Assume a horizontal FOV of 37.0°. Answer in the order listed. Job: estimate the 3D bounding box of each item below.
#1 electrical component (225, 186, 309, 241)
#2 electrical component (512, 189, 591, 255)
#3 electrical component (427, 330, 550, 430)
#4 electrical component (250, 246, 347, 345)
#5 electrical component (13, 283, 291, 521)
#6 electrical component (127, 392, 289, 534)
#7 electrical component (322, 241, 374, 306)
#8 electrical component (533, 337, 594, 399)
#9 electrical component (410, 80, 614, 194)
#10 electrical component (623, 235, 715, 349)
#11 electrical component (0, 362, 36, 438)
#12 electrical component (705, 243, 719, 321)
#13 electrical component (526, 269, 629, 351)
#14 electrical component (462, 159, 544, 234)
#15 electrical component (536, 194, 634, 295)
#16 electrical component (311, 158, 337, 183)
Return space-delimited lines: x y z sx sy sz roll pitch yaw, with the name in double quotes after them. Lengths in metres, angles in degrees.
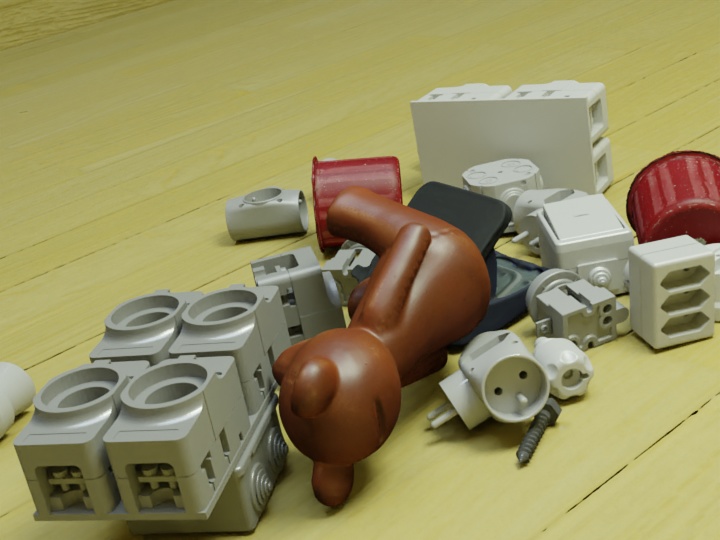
-0.093 -0.064 1.118 0.077 0.044 0.079 -7 23 10 "electrical component"
0.166 -0.038 0.940 0.079 0.043 0.077 -29 28 -36 "electrical component"
0.078 0.078 0.703 0.079 0.043 0.077 -33 9 0 "electrical component"
-0.043 0.034 0.809 0.056 0.089 0.050 -15 23 -8 "electrical component"
-0.119 0.072 0.664 0.105 0.060 0.186 -4 24 15 "electrical component"
-0.099 0.123 0.681 0.100 0.048 0.099 -5 24 14 "electrical component"
0.000 0.000 0.927 0.066 0.048 0.055 -1 32 23 "electrical component"
0.134 0.062 0.734 0.035 0.035 0.061 -14 20 -6 "electrical component"
0.153 -0.128 1.077 0.186 0.105 0.060 4 27 32 "electrical component"
0.215 0.009 0.776 0.047 0.065 0.076 -12 23 -10 "electrical component"
-0.280 0.102 0.818 0.045 0.045 0.055 -4 24 17 "electrical component"
0.262 0.008 0.784 0.040 0.046 0.040 -10 23 4 "electrical component"
0.153 0.029 0.789 0.066 0.048 0.055 -18 31 -16 "electrical component"
0.136 -0.069 1.017 0.080 0.051 0.080 -9 23 4 "electrical component"
0.182 -0.017 0.860 0.062 0.061 0.096 -10 23 2 "electrical component"
-0.016 -0.090 1.146 0.043 0.043 0.081 -20 24 -20 "electrical component"
